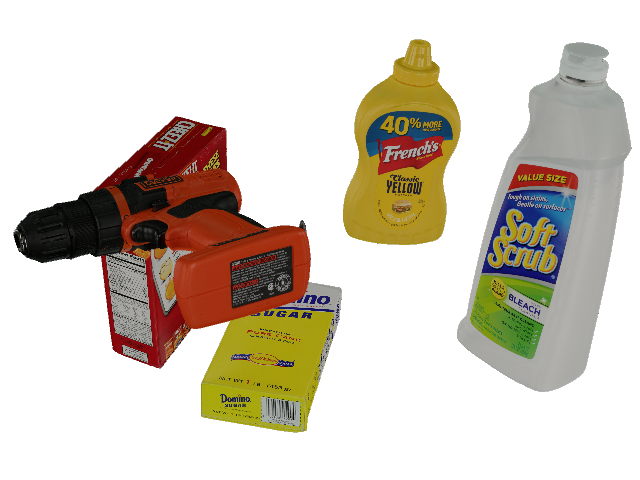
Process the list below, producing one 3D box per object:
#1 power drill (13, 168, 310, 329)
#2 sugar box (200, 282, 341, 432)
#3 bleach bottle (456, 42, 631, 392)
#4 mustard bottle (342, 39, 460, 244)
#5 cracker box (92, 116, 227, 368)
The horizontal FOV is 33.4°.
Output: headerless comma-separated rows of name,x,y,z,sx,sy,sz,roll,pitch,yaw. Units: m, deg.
power drill,-0.110,0.001,0.780,0.184,0.057,0.188,-17,28,-30
sugar box,-0.041,0.097,0.968,0.093,0.048,0.176,8,34,7
bleach bottle,0.161,-0.019,0.760,0.067,0.251,0.103,-20,37,-34
mustard bottle,0.078,-0.090,0.978,0.096,0.192,0.058,3,29,-7
cracker box,-0.164,0.001,1.135,0.072,0.214,0.164,16,39,18
